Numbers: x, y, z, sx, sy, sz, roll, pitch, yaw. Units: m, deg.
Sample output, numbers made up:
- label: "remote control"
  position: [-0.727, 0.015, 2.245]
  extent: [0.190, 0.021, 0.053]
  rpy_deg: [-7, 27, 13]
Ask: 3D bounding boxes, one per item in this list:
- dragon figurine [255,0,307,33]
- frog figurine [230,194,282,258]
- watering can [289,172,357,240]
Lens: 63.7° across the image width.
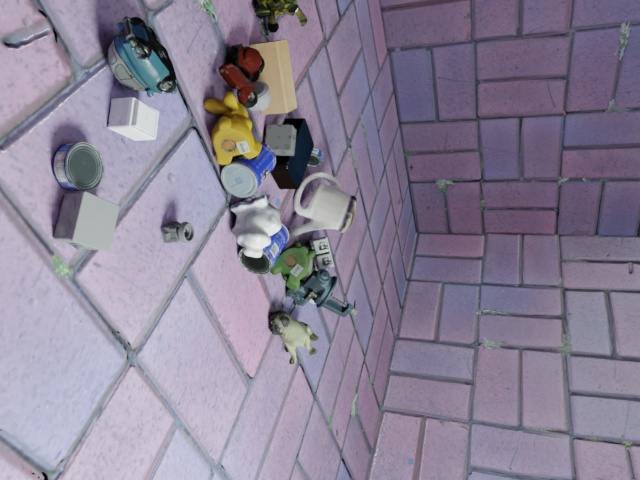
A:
- label: "dragon figurine"
  position: [-0.147, -0.786, 1.563]
  extent: [0.407, 0.121, 0.246]
  rpy_deg: [29, 46, -68]
- label: "frog figurine"
  position: [-0.170, -0.028, 1.405]
  extent: [0.121, 0.138, 0.161]
  rpy_deg: [116, -39, -71]
- label: "watering can"
  position: [0.005, -0.091, 1.801]
  extent: [0.102, 0.224, 0.355]
  rpy_deg: [115, -4, -57]
